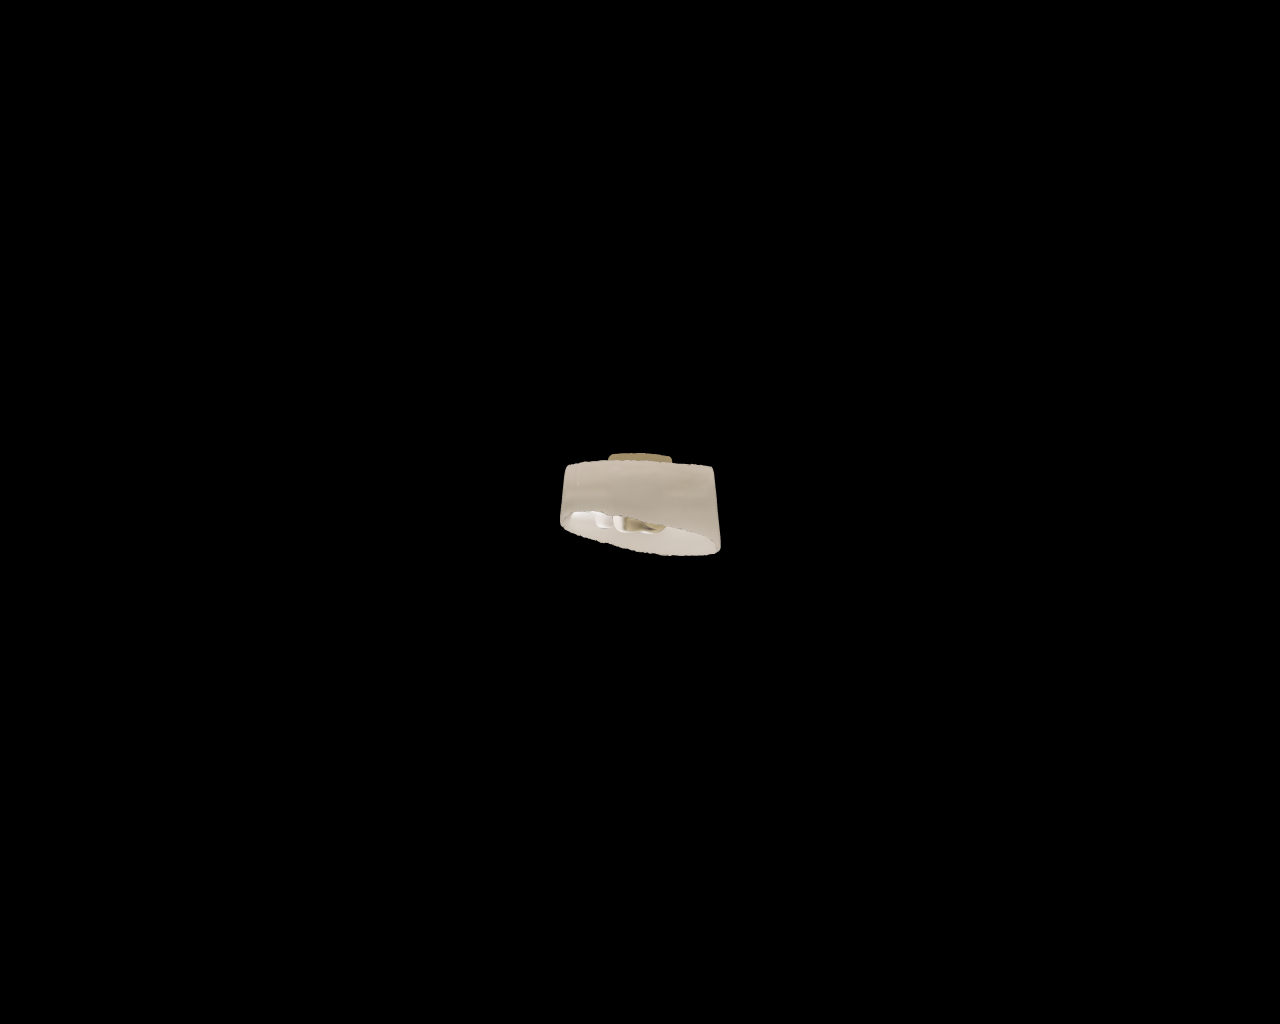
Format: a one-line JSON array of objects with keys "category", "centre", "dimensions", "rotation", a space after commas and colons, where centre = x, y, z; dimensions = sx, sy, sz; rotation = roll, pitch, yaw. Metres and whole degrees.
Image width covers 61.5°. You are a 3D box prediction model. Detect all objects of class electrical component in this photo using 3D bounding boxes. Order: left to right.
[{"category": "electrical component", "centre": [0.001, -0.003, 0.650], "dimensions": [0.099, 0.064, 0.099], "rotation": [0, -3, 0]}]
